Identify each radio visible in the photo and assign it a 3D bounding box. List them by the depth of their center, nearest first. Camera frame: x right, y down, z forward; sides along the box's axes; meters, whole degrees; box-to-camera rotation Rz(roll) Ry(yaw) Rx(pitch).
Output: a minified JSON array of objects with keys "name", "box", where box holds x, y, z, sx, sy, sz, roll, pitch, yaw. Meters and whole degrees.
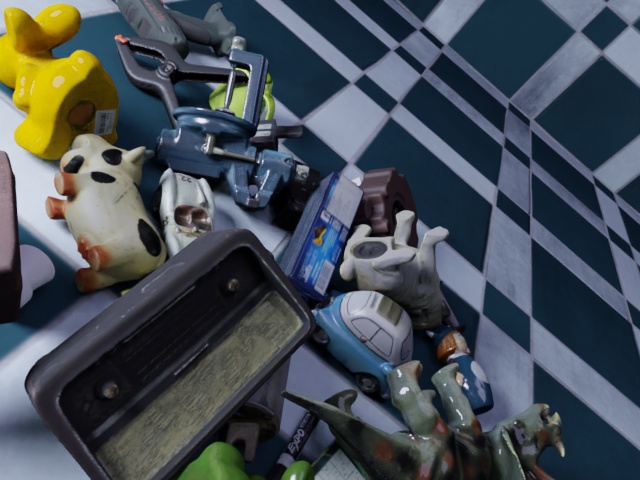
[{"name":"radio","box":[-0.123,0.097,0.471,0.229,0.073,0.131,-42,111,-31]}]

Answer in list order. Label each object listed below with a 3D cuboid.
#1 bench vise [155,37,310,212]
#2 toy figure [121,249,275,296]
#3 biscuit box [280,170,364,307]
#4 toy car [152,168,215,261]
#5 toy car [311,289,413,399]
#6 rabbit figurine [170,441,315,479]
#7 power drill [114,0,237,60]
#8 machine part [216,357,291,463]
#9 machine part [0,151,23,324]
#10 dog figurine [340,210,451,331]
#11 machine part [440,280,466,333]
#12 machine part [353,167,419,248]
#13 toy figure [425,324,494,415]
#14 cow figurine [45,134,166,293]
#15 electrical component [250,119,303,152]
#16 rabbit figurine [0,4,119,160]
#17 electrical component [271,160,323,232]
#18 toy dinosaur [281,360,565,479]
[{"name":"bench vise","box":[-0.112,-0.167,0.769,0.224,0.240,0.129,9,-3,1]},{"name":"toy figure","box":[-0.127,0.067,0.564,0.180,0.082,0.089,-26,96,-37]},{"name":"biscuit box","box":[-0.002,-0.002,0.760,0.059,0.063,0.203,37,54,-19]},{"name":"toy car","box":[-0.162,-0.006,0.668,0.073,0.056,0.202,14,43,-36]},{"name":"toy car","box":[0.069,0.121,0.719,0.161,0.103,0.109,43,33,-2]},{"name":"rabbit figurine","box":[-0.064,0.262,0.443,0.170,0.121,0.159,54,33,-23]},{"name":"power drill","box":[-0.269,-0.418,0.996,0.207,0.086,0.232,-6,58,-52]},{"name":"machine part","box":[-0.071,0.129,0.593,0.079,0.079,0.243,29,36,-18]},{"name":"machine part","box":[-0.345,0.004,0.413,0.201,0.087,0.202,-5,51,-29]},{"name":"dog figurine","box":[0.111,0.076,0.790,0.172,0.190,0.121,-16,30,-14]},{"name":"machine part","box":[0.199,0.106,0.920,0.084,0.039,0.139,6,46,-47]},{"name":"machine part","box":[0.116,-0.033,0.900,0.179,0.056,0.179,22,65,-59]},{"name":"toy figure","box":[0.215,0.191,0.828,0.064,0.058,0.154,67,3,-54]},{"name":"cow figurine","box":[-0.236,-0.043,0.611,0.127,0.085,0.195,-7,59,-48]},{"name":"electrical component","box":[-0.086,-0.159,0.869,0.119,0.047,0.075,-4,43,-1]},{"name":"rabbit figurine","box":[-0.338,-0.200,0.648,0.173,0.162,0.122,36,43,22]},{"name":"electrical component","box":[-0.025,-0.070,0.874,0.115,0.058,0.134,20,40,-32]},{"name":"toy dinosaur","box":[0.127,0.245,0.605,0.404,0.131,0.192,8,44,-42]}]
